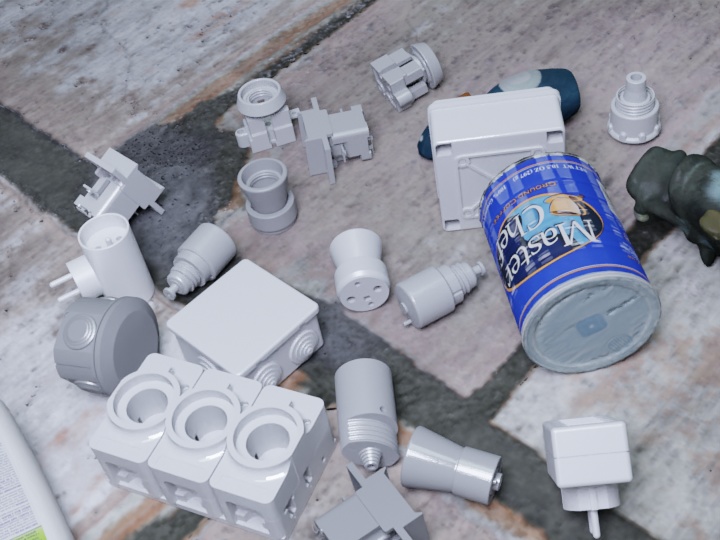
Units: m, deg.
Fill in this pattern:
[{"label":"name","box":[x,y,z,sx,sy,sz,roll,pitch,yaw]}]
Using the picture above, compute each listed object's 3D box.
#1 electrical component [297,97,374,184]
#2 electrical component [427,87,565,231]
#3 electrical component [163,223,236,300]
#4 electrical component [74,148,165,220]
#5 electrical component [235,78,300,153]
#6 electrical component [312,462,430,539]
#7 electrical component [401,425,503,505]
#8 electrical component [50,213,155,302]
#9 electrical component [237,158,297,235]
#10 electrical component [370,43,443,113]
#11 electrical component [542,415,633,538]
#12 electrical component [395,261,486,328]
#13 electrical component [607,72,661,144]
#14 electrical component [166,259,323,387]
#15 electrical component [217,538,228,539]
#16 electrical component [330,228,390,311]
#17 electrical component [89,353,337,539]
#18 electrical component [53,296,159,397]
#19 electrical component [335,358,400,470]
[{"label":"electrical component","box":[-0.022,-0.124,1.008,0.064,0.042,0.081,-12,47,-3]},{"label":"electrical component","box":[0.116,-0.092,0.904,0.109,0.108,0.056,-6,49,5]},{"label":"electrical component","box":[-0.140,-0.006,0.920,0.040,0.040,0.078,20,54,27]},{"label":"electrical component","box":[-0.221,-0.068,0.977,0.042,0.081,0.063,31,82,34]},{"label":"electrical component","box":[-0.092,-0.150,1.037,0.066,0.055,0.048,-17,46,-5]},{"label":"electrical component","box":[0.006,0.174,0.720,0.064,0.042,0.081,-30,48,-15]},{"label":"electrical component","box":[0.066,0.138,0.745,0.065,0.044,0.044,14,51,17]},{"label":"electrical component","box":[-0.221,0.002,0.904,0.079,0.077,0.044,-27,48,-14]},{"label":"electrical component","box":[-0.081,-0.065,0.954,0.045,0.055,0.045,-6,46,6]},{"label":"electrical component","box":[0.048,-0.192,1.057,0.055,0.048,0.066,-30,48,-7]},{"label":"electrical component","box":[0.151,0.138,0.711,0.047,0.083,0.075,-6,84,5]},{"label":"electrical component","box":[0.065,0.015,0.860,0.078,0.040,0.040,-27,48,-14]},{"label":"electrical component","box":[0.246,-0.147,0.962,0.048,0.062,0.048,-6,46,6]},{"label":"electrical component","box":[-0.089,0.050,0.851,0.100,0.048,0.100,31,59,33]},{"label":"electrical component","box":[-0.124,0.229,0.686,0.074,0.052,0.138,22,55,28]},{"label":"electrical component","box":[0.000,0.000,0.884,0.045,0.045,0.055,-11,46,1]},{"label":"electrical component","box":[-0.106,0.123,0.777,0.150,0.061,0.089,13,51,22]},{"label":"electrical component","box":[-0.197,0.059,0.844,0.051,0.080,0.080,4,48,22]},{"label":"electrical component","box":[0.005,0.109,0.781,0.043,0.043,0.081,-9,46,3]}]
